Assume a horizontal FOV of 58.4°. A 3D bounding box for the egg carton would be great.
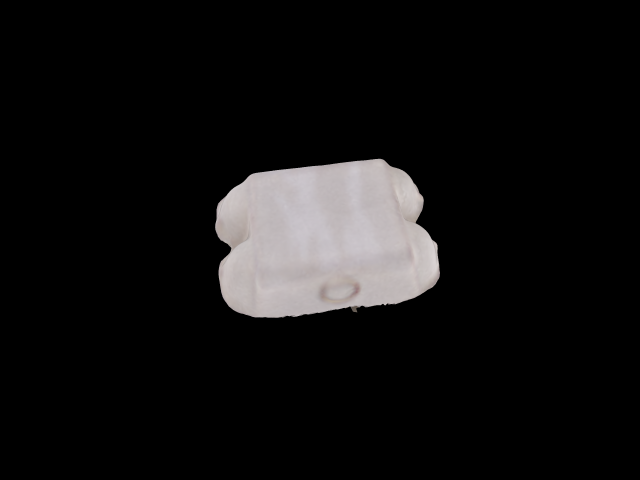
[{"bbox_3d":[0.004,0.001,0.400,0.150,0.069,0.107,-8,56,-5],"label":"egg carton"}]
